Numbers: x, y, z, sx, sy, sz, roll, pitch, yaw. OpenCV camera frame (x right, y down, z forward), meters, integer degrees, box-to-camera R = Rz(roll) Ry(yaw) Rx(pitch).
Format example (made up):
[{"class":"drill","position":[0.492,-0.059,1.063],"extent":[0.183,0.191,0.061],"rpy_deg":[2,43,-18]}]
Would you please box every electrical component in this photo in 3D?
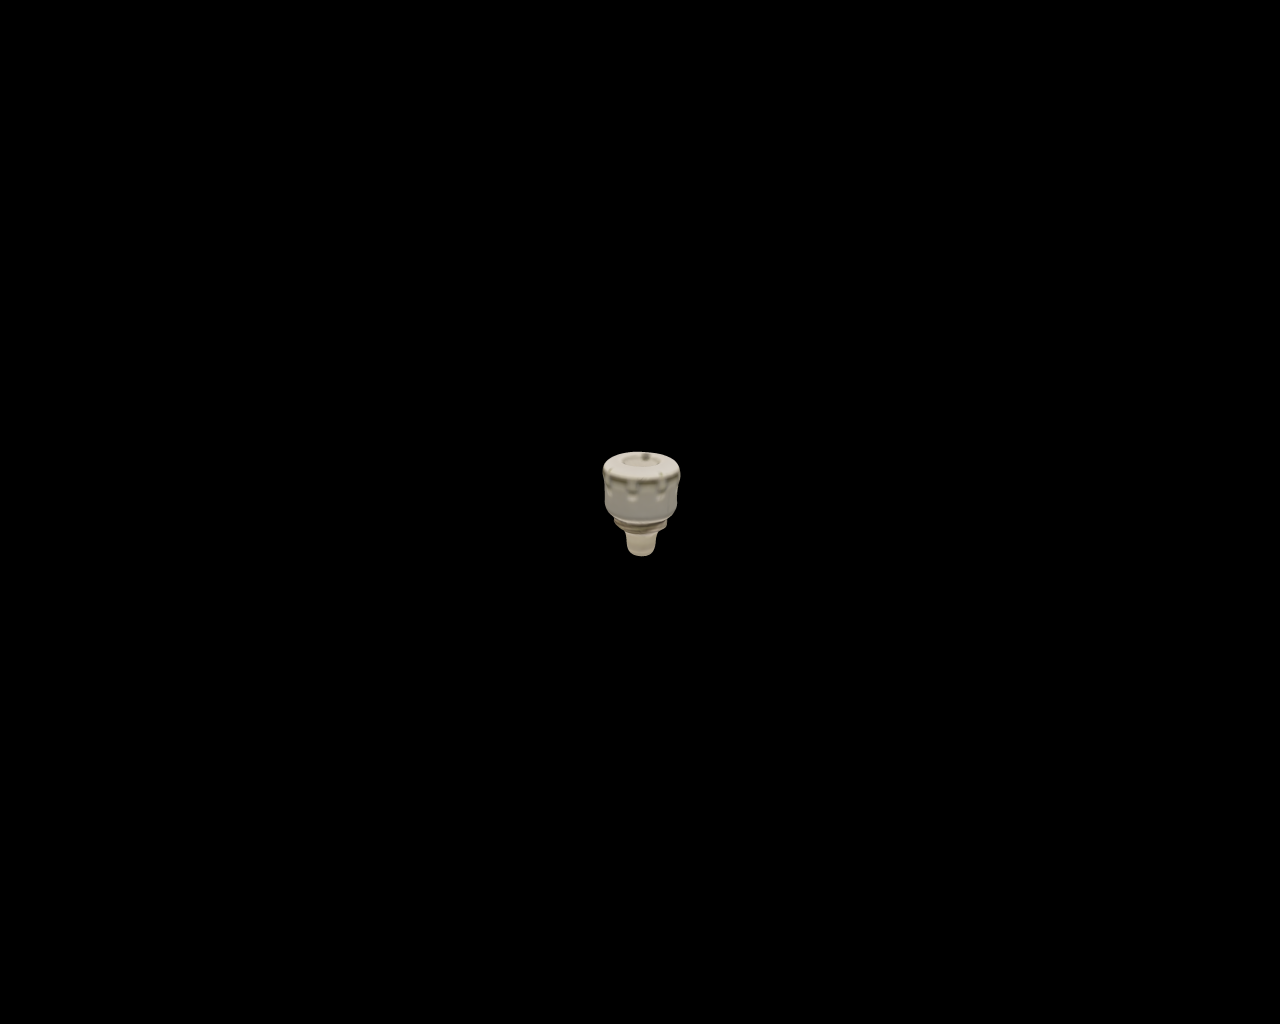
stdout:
[{"class":"electrical component","position":[0.001,-0.003,0.650],"extent":[0.048,0.062,0.048],"rpy_deg":[0,21,0]}]
